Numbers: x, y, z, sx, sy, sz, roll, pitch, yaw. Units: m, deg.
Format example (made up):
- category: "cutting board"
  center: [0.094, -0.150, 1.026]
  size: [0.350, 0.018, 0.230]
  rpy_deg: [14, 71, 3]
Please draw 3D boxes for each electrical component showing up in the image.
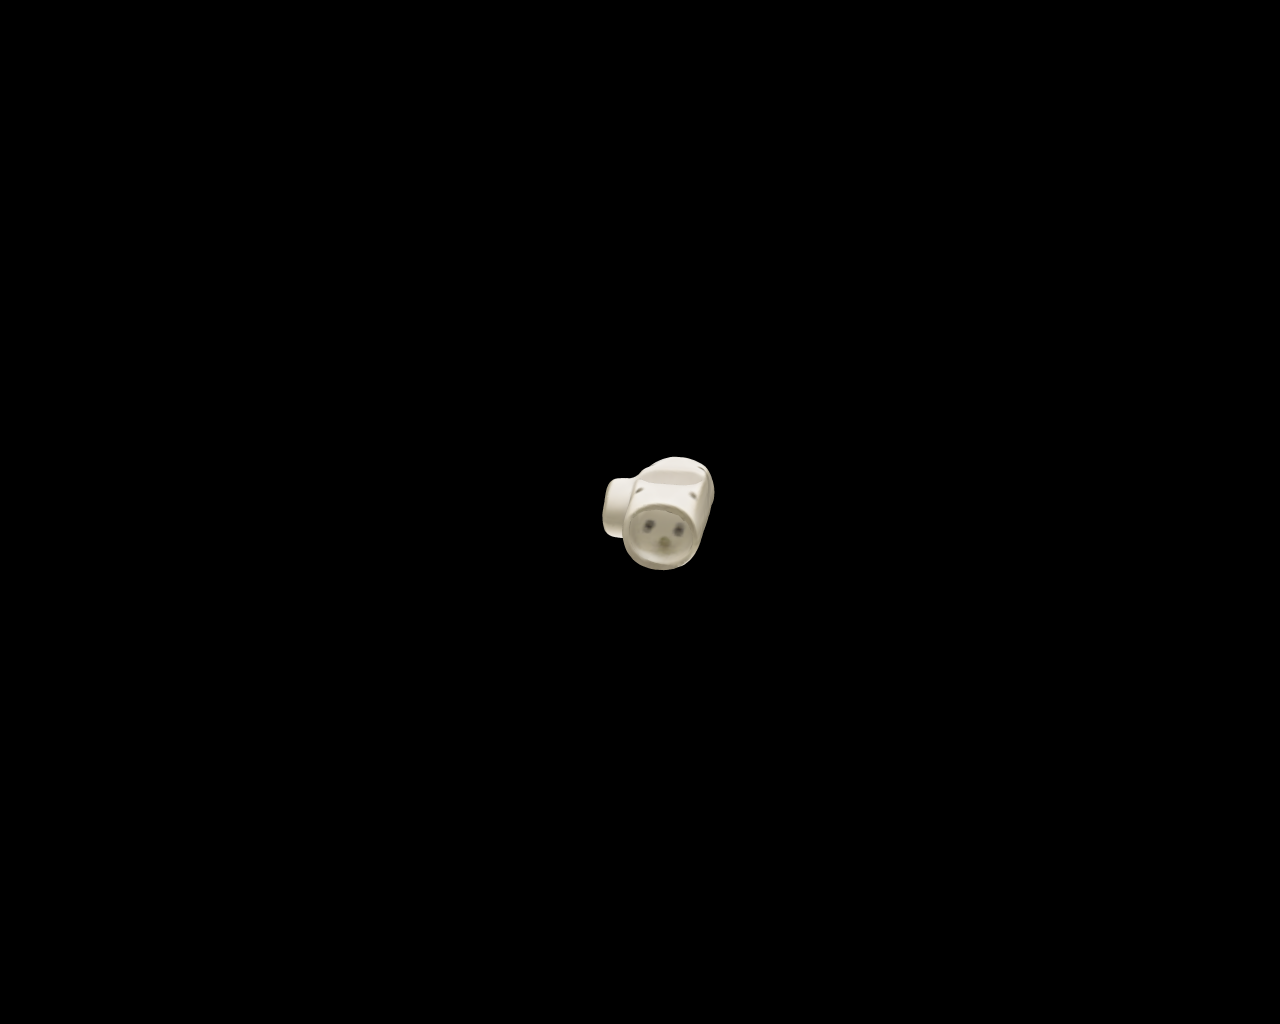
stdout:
- category: "electrical component"
  center: [0.001, -0.003, 0.650]
  size: [0.079, 0.043, 0.077]
  rpy_deg: [5, 25, 10]
